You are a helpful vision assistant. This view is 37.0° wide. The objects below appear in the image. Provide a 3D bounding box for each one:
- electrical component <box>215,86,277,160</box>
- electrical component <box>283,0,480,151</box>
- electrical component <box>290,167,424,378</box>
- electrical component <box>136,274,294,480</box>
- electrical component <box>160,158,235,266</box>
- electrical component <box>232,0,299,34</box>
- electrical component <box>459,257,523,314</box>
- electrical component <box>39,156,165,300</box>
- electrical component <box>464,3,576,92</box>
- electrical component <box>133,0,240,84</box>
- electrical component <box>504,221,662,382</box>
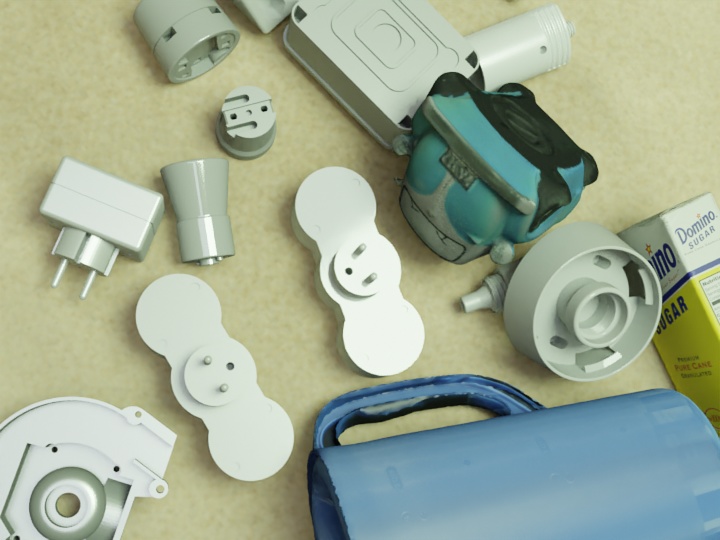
[{"bbox_3d":[-0.073,-0.096,0.697,0.040,0.046,0.040,1,81,-9],"label":"electrical component"},{"bbox_3d":[0.013,-0.144,0.712,0.113,0.057,0.078,45,77,0],"label":"electrical component"},{"bbox_3d":[0.000,0.000,0.680,0.052,0.074,0.138,-20,85,-11],"label":"electrical component"},{"bbox_3d":[-0.089,0.065,0.656,0.052,0.074,0.138,-31,87,-12],"label":"electrical component"},{"bbox_3d":[-0.101,-0.035,0.687,0.044,0.044,0.065,-9,88,-10],"label":"electrical component"},{"bbox_3d":[-0.067,-0.210,0.713,0.066,0.047,0.076,-42,60,-1],"label":"electrical component"},{"bbox_3d":[0.096,0.014,0.713,0.061,0.035,0.035,-18,85,-9],"label":"electrical component"},{"bbox_3d":[-0.167,-0.020,0.670,0.066,0.047,0.076,22,79,-5],"label":"electrical component"},{"bbox_3d":[0.110,-0.152,0.736,0.081,0.043,0.043,-24,86,-12],"label":"electrical component"},{"bbox_3d":[-0.113,-0.156,0.696,0.055,0.055,0.047,-34,84,-12],"label":"electrical component"},{"bbox_3d":[0.141,0.020,0.687,0.099,0.064,0.099,-6,110,-17],"label":"electrical component"}]
